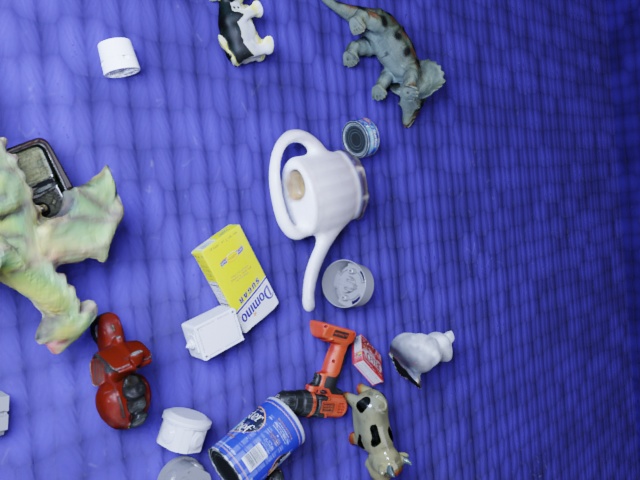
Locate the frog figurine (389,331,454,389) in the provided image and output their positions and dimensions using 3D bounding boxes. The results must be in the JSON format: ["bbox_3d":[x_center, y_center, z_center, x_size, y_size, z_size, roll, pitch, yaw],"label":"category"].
[{"bbox_3d":[0.246,0.251,1.201,0.161,0.123,0.136,-37,-6,-15],"label":"frog figurine"}]

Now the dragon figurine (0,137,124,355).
[{"bbox_3d":[-0.363,-0.049,0.648,0.122,0.409,0.244,-1,4,30],"label":"dragon figurine"}]

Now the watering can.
[{"bbox_3d":[0.003,-0.052,1.031,0.226,0.346,0.104,-18,9,-41],"label":"watering can"}]
